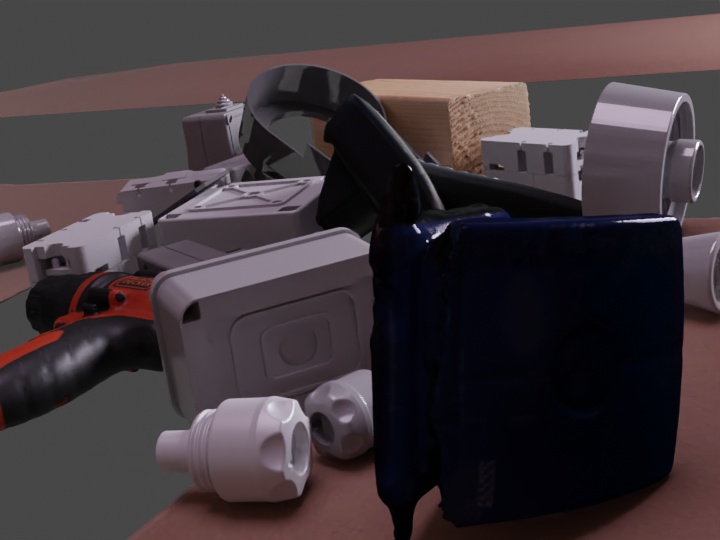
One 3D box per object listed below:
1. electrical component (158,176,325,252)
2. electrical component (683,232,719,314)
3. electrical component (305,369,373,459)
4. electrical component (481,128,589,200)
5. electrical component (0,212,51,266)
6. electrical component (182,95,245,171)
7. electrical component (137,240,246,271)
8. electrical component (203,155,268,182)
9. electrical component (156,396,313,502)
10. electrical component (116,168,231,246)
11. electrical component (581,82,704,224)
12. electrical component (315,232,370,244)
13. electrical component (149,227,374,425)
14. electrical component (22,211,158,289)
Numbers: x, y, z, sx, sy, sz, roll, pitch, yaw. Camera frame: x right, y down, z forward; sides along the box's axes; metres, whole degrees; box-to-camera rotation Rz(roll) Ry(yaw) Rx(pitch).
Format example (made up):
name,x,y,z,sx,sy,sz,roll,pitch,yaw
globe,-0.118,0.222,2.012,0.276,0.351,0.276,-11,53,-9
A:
name,x,y,z,sx,sy,sz,roll,pitch,yaw
electrical component,-0.073,-0.028,0.779,0.109,0.056,0.108,-3,17,18
electrical component,0.175,-0.001,0.589,0.055,0.045,0.045,6,22,41
electrical component,0.005,0.061,0.484,0.061,0.035,0.035,-20,20,-41
electrical component,0.144,-0.077,0.839,0.050,0.055,0.089,-21,21,-36
electrical component,-0.293,-0.028,0.906,0.062,0.043,0.043,-18,19,-34
electrical component,-0.135,-0.123,1.054,0.061,0.096,0.062,0,18,27
electrical component,-0.087,0.008,0.679,0.076,0.047,0.083,-18,19,-30
electrical component,-0.114,-0.080,0.987,0.076,0.047,0.083,4,20,35
electrical component,-0.054,0.075,0.449,0.062,0.043,0.043,-4,17,17
electrical component,-0.154,-0.054,0.913,0.089,0.050,0.055,-7,17,0
electrical component,0.190,-0.066,0.700,0.060,0.108,0.108,8,22,27
electrical component,0.000,0.000,0.679,0.065,0.044,0.044,6,21,27
electrical component,-0.041,0.030,0.534,0.113,0.078,0.057,-15,21,-22
electrical component,-0.181,-0.002,0.743,0.050,0.055,0.089,-1,18,23
